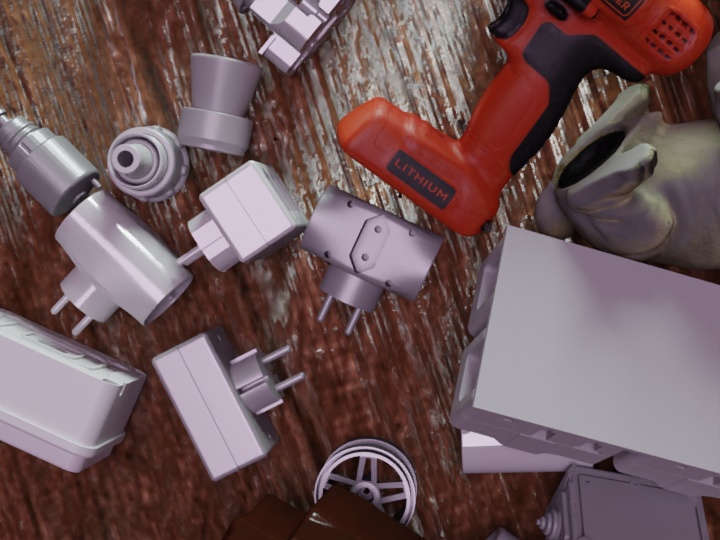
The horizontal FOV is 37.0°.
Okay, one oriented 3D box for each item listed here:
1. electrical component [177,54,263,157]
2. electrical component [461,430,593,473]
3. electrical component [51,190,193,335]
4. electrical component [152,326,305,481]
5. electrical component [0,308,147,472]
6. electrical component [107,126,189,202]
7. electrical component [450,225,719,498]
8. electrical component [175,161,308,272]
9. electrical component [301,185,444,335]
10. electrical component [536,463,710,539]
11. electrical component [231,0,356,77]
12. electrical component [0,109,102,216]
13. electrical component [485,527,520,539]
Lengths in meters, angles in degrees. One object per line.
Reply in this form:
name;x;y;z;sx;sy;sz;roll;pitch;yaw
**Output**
electrical component;-0.086;-0.100;0.656;0.045;0.045;0.055;11;93;5
electrical component;0.099;0.082;0.647;0.077;0.044;0.079;-2;92;5
electrical component;-0.158;0.005;0.667;0.077;0.044;0.079;44;95;2
electrical component;-0.071;0.072;0.661;0.076;0.047;0.083;-27;90;6
electrical component;-0.198;0.071;0.657;0.113;0.078;0.057;24;92;4
electrical component;-0.133;-0.066;0.653;0.048;0.062;0.048;0;92;5
electrical component;0.153;0.058;0.605;0.186;0.060;0.105;16;68;-5
electrical component;-0.077;-0.024;0.648;0.077;0.066;0.047;-33;89;6
electrical component;0.000;0.000;0.654;0.077;0.043;0.079;25;95;4
electrical component;0.147;0.159;0.625;0.096;0.061;0.061;10;133;-4
electrical component;-0.040;-0.165;0.644;0.057;0.058;0.078;40;96;0
electrical component;-0.199;-0.069;0.670;0.078;0.040;0.040;44;95;2
electrical component;0.089;0.189;0.649;0.047;0.055;0.055;39;95;6
